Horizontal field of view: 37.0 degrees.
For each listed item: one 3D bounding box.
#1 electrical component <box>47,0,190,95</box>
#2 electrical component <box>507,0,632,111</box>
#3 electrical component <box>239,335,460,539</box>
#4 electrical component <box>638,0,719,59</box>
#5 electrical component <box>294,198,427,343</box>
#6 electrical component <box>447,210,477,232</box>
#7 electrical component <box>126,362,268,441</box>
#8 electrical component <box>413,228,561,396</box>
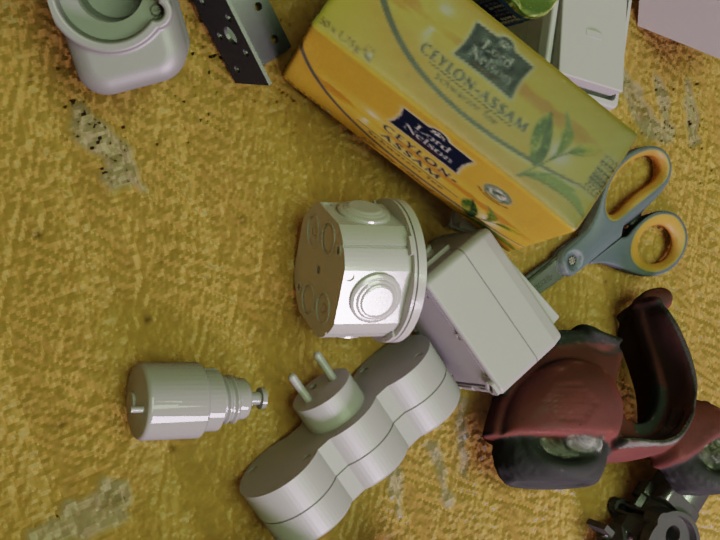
[{"bbox_3d":[-0.118,-0.135,0.514,0.054,0.059,0.095,-15,109,-2],"label":"electrical component"},{"bbox_3d":[0.128,-0.148,0.663,0.062,0.061,0.096,10,87,-29],"label":"electrical component"},{"bbox_3d":[-0.012,0.080,0.600,0.138,0.052,0.073,-40,110,-22],"label":"electrical component"},{"bbox_3d":[0.231,-0.214,0.666,0.062,0.089,0.150,-39,142,-24],"label":"electrical component"},{"bbox_3d":[0.000,0.000,0.589,0.051,0.080,0.080,0,92,-24],"label":"electrical component"},{"bbox_3d":[0.076,-0.043,0.652,0.040,0.040,0.046,20,87,-28],"label":"electrical component"},{"bbox_3d":[-0.087,0.068,0.565,0.078,0.040,0.040,2,91,-29],"label":"electrical component"},{"bbox_3d":[0.063,0.017,0.626,0.061,0.062,0.096,-39,102,-19],"label":"electrical component"}]
